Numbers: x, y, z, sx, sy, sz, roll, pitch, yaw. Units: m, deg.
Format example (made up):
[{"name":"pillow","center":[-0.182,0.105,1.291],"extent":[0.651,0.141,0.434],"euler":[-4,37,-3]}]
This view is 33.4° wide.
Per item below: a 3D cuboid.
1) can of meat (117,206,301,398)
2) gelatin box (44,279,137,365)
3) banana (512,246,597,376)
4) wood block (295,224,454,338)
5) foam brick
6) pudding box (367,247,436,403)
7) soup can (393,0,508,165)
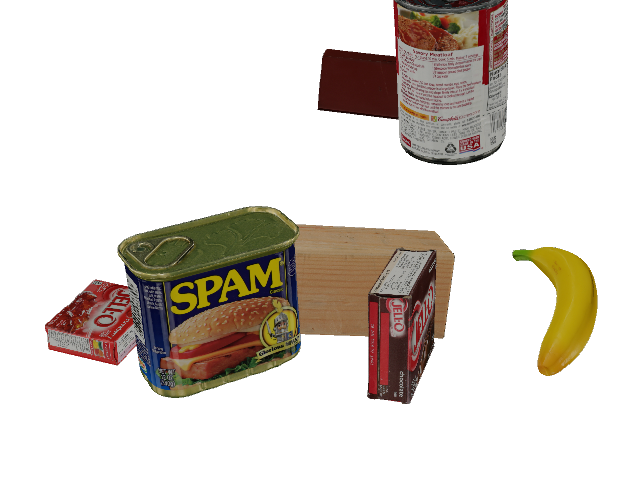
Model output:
[{"name":"can of meat","center":[-0.062,0.036,0.627],"extent":[0.102,0.084,0.058],"euler":[-15,28,-23]},{"name":"gelatin box","center":[-0.196,0.073,0.977],"extent":[0.073,0.030,0.089],"euler":[11,31,19]},{"name":"banana","center":[0.228,0.058,1.007],"extent":[0.070,0.037,0.197],"euler":[-27,25,17]},{"name":"wood block","center":[0.018,0.039,1.064],"extent":[0.206,0.091,0.090],"euler":[3,16,-9]},{"name":"foam brick","center":[0.039,-0.144,0.980],"extent":[0.078,0.051,0.053],"euler":[7,17,5]},{"name":"pudding box","center":[0.066,0.065,0.852],"extent":[0.039,0.090,0.113],"euler":[5,20,13]},{"name":"soup can","center":[0.079,-0.106,0.646],"extent":[0.068,0.102,0.068],"euler":[-4,34,3]}]
